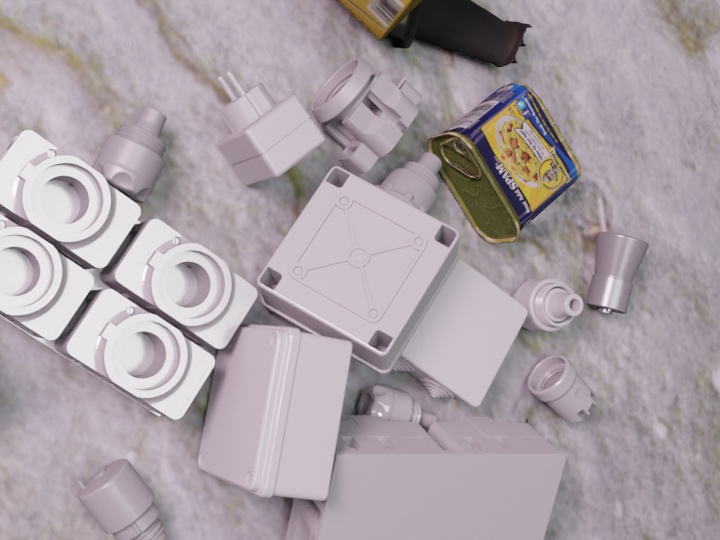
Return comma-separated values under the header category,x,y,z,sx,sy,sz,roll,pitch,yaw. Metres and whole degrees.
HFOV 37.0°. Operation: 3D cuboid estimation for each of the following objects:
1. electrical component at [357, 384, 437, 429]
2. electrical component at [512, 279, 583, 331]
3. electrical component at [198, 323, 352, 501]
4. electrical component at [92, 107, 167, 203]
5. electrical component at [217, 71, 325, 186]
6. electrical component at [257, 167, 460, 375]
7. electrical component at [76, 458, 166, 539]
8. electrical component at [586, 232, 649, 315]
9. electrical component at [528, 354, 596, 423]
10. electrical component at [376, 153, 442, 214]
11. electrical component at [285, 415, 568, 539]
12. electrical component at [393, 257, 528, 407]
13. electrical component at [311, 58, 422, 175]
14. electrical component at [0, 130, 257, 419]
category,x,y,z,sx,sy,sz,roll,pitch,yaw
electrical component,0.030,0.108,0.817,0.061,0.035,0.035,19,81,-26
electrical component,0.153,0.028,0.862,0.043,0.062,0.043,1,88,-25
electrical component,-0.059,0.094,0.733,0.056,0.109,0.108,13,83,-27
electrical component,-0.152,-0.080,0.730,0.043,0.043,0.062,29,75,-22
electrical component,-0.074,-0.105,0.755,0.047,0.066,0.076,-40,105,-21
electrical component,0.000,0.000,0.768,0.109,0.056,0.108,29,74,12
electrical component,-0.155,0.163,0.723,0.040,0.040,0.078,-39,105,-21
electrical component,0.213,0.005,0.904,0.044,0.044,0.065,16,87,-24
electrical component,0.166,0.098,0.880,0.046,0.040,0.040,44,71,-24
electrical component,0.040,-0.062,0.822,0.048,0.048,0.062,44,65,-18
electrical component,0.047,0.168,0.790,0.186,0.060,0.105,5,107,-25
electrical component,0.067,0.045,0.828,0.100,0.048,0.099,36,74,-20
electrical component,0.001,-0.119,0.797,0.057,0.058,0.078,42,72,-21
electrical component,-0.173,0.006,0.708,0.186,0.060,0.105,36,74,-20
